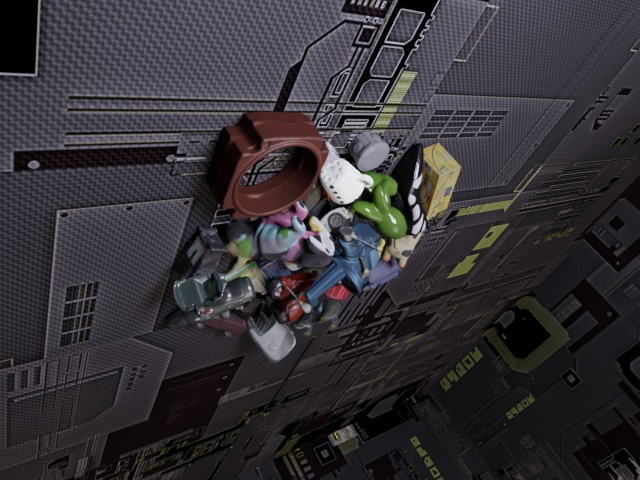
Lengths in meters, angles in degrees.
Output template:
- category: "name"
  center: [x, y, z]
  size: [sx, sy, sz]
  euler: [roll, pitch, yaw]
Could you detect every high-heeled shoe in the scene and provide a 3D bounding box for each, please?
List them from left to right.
- category: "high-heeled shoe"
  center: [0.251, -0.119, 1.347]
  size: [0.145, 0.086, 0.248]
  euler: [1, 123, -31]

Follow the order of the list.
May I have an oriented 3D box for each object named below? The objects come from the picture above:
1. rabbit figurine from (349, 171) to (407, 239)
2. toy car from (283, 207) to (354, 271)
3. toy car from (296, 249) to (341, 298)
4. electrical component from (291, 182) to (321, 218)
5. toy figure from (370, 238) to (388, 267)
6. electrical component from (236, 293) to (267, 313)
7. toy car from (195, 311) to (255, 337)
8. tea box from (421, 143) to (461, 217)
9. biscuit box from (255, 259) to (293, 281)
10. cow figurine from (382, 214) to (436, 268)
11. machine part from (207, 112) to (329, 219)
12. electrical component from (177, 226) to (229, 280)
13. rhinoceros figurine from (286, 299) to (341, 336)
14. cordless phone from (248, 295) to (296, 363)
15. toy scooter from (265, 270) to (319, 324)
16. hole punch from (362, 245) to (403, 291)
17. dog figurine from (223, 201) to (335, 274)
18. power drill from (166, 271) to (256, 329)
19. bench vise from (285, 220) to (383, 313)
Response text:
- category: "rabbit figurine"
  center: [0.142, -0.081, 1.250]
  size: [0.121, 0.170, 0.159]
  euler: [-41, 152, 10]
- category: "toy car"
  center: [-0.003, -0.004, 1.255]
  size: [0.202, 0.056, 0.073]
  euler: [-43, 161, 5]
- category: "toy car"
  center: [-0.009, 0.081, 1.431]
  size: [0.103, 0.109, 0.161]
  euler: [28, 128, -33]
- category: "electrical component"
  center: [-0.036, -0.095, 1.184]
  size: [0.078, 0.045, 0.102]
  euler: [-55, 162, -23]
- category: "toy figure"
  center: [0.123, 0.037, 1.448]
  size: [0.180, 0.082, 0.089]
  euler: [-51, 164, -67]
- category: "electrical component"
  center: [-0.182, 0.167, 1.414]
  size: [0.063, 0.021, 0.094]
  euler: [-45, 151, 17]
- category: "toy car"
  center: [-0.248, 0.211, 1.415]
  size: [0.089, 0.053, 0.202]
  euler: [-25, 155, 15]
- category: "tea box"
  center: [0.289, -0.151, 1.373]
  size: [0.068, 0.098, 0.169]
  euler: [-25, 151, -16]
- category: "biscuit box"
  center: [-0.108, 0.077, 1.349]
  size: [0.063, 0.059, 0.202]
  euler: [-32, 151, -6]
- category: "cow figurine"
  center: [0.249, -0.032, 1.487]
  size: [0.195, 0.086, 0.127]
  euler: [-53, 166, -30]
- category: "machine part"
  center: [-0.096, -0.136, 1.012]
  size: [0.201, 0.087, 0.201]
  euler: [-8, 142, -37]
- category: "electrical component"
  center: [-0.250, 0.036, 1.125]
  size: [0.047, 0.075, 0.119]
  euler: [4, 129, -48]
- category: "rhinoceros figurine"
  center: [-0.035, 0.210, 1.540]
  size: [0.190, 0.112, 0.073]
  euler: [-11, 143, 25]
- category: "cordless phone"
  center: [-0.120, 0.239, 1.491]
  size: [0.089, 0.147, 0.184]
  euler: [-25, 153, -35]
- category: "toy scooter"
  center: [-0.061, 0.135, 1.346]
  size: [0.135, 0.075, 0.183]
  euler: [-27, 146, -15]
- category: "hole punch"
  center: [0.162, 0.067, 1.564]
  size: [0.142, 0.116, 0.092]
  euler: [-25, 142, -17]
- category: "dog figurine"
  center: [-0.101, 0.017, 1.164]
  size: [0.219, 0.108, 0.191]
  euler: [-28, 123, 22]
- category: "power drill"
  center: [-0.267, 0.140, 1.225]
  size: [0.232, 0.086, 0.207]
  euler: [-21, 158, -4]
- category: "bench vise"
  center: [0.044, 0.074, 1.254]
  size: [0.240, 0.129, 0.223]
  euler: [-41, 160, -13]
